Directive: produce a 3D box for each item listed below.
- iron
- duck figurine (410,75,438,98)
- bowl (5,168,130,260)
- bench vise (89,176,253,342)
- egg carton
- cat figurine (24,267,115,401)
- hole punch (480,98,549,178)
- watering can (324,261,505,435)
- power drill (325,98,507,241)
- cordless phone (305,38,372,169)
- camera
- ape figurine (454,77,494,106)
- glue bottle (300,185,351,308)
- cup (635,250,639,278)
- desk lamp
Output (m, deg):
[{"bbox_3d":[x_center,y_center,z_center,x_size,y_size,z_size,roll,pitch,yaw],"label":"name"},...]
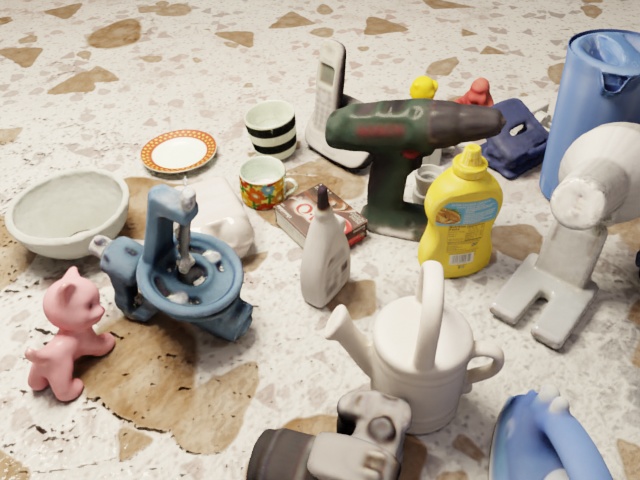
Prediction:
[{"bbox_3d":[0.213,0.216,0.493,0.118,0.141,0.258,-4,43,-2],"label":"iron"},{"bbox_3d":[0.178,-0.251,1.031,0.077,0.086,0.105,31,52,30],"label":"duck figurine"},{"bbox_3d":[-0.349,-0.026,0.818,0.167,0.075,0.167,-1,43,1],"label":"bowl"},{"bbox_3d":[-0.186,0.023,0.654,0.207,0.220,0.121,3,43,5],"label":"bench vise"},{"bbox_3d":[-0.158,-0.028,0.817,0.107,0.069,0.150,-19,46,-18],"label":"egg carton"},{"bbox_3d":[-0.290,0.097,0.653,0.067,0.118,0.128,10,45,13],"label":"cat figurine"},{"bbox_3d":[0.317,-0.169,0.936,0.109,0.091,0.100,-28,49,-25],"label":"hole punch"},{"bbox_3d":[0.094,0.105,0.577,0.173,0.194,0.100,-9,44,-7],"label":"watering can"},{"bbox_3d":[0.121,-0.102,0.785,0.229,0.209,0.076,11,45,14],"label":"power drill"},{"bbox_3d":[0.043,-0.220,0.930,0.147,0.185,0.094,33,54,32],"label":"cordless phone"},{"bbox_3d":[0.009,0.205,0.541,0.136,0.101,0.143,11,45,13],"label":"camera"},{"bbox_3d":[0.277,-0.244,1.016,0.077,0.092,0.076,32,53,31],"label":"ape figurine"},{"bbox_3d":[0.006,0.003,0.703,0.037,0.173,0.078,26,50,26],"label":"glue bottle"},{"bbox_3d":[0.433,0.028,0.719,0.118,0.095,0.091,-20,46,-18],"label":"cup"},{"bbox_3d":[0.311,-0.014,0.681,0.117,0.214,0.204,29,51,29],"label":"desk lamp"}]
